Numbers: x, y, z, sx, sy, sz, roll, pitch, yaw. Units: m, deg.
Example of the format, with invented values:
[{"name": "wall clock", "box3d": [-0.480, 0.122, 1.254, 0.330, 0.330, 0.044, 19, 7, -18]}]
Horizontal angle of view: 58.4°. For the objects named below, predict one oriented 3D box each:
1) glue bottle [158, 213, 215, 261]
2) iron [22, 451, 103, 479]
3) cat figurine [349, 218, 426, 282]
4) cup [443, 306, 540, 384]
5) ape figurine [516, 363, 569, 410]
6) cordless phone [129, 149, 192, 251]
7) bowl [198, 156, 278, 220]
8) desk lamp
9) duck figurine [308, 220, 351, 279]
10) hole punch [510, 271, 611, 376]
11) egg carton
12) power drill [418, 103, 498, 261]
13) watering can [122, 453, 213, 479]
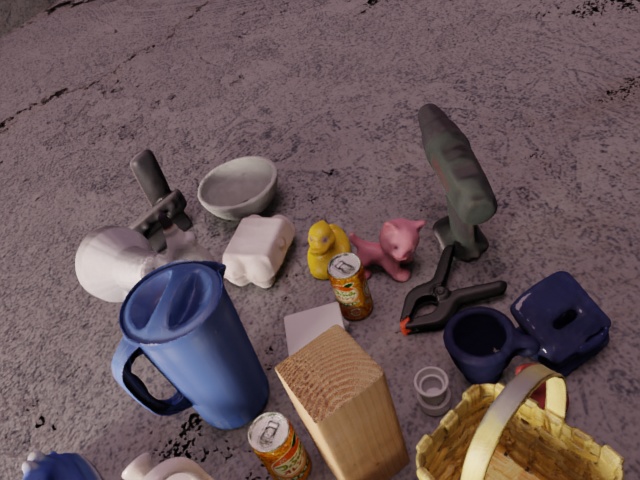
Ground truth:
[{"name": "glue bottle", "box3d": [-0.236, 0.019, 0.990, 0.078, 0.173, 0.037, -23, 42, -5]}, {"name": "iron", "box3d": [-0.333, 0.347, 0.703, 0.118, 0.142, 0.257, -24, 42, -5]}, {"name": "cat figurine", "box3d": [0.108, 0.006, 0.924, 0.127, 0.118, 0.067, -1, 45, 19]}, {"name": "cup", "box3d": [0.225, 0.150, 0.748, 0.117, 0.095, 0.092, 3, 46, 22]}, {"name": "ape figurine", "box3d": [0.265, 0.182, 0.702, 0.076, 0.092, 0.078, 11, 50, 29]}, {"name": "cordless phone", "box3d": [-0.345, -0.076, 1.119, 0.093, 0.185, 0.148, 18, 54, 34]}, {"name": "bowl", "box3d": [-0.155, -0.092, 1.152, 0.167, 0.075, 0.167, -10, 43, 10]}, {"name": "desk lamp", "box3d": [-0.261, 0.085, 0.899, 0.202, 0.214, 0.118, 19, 54, 34]}, {"name": "duck figurine", "box3d": [0.009, 0.004, 0.985, 0.077, 0.086, 0.104, 3, 46, 22]}, {"name": "hole punch", "box3d": [0.320, 0.109, 0.760, 0.109, 0.091, 0.100, -31, 44, -14]}, {"name": "egg carton", "box3d": [-0.107, 0.017, 1.024, 0.107, 0.069, 0.150, 1, 46, 21]}, {"name": "power drill", "box3d": [0.213, -0.080, 0.909, 0.075, 0.209, 0.229, -18, 42, 1]}, {"name": "watering can", "box3d": [-0.159, 0.309, 0.643, 0.172, 0.194, 0.101, 5, 47, 24]}]
